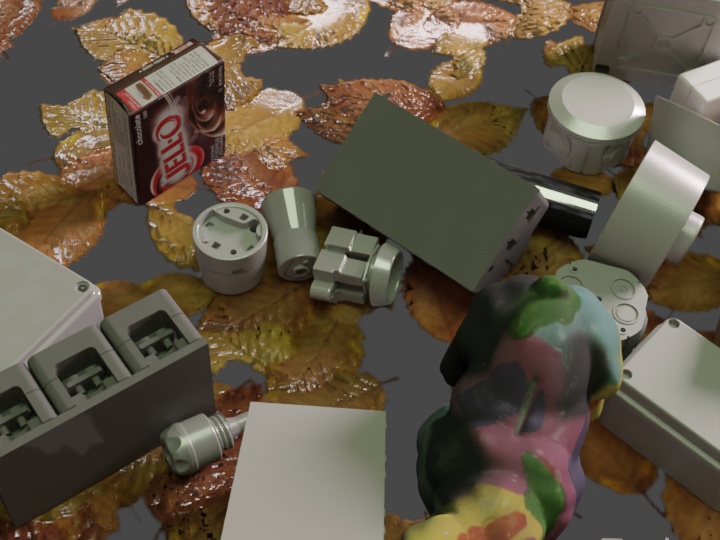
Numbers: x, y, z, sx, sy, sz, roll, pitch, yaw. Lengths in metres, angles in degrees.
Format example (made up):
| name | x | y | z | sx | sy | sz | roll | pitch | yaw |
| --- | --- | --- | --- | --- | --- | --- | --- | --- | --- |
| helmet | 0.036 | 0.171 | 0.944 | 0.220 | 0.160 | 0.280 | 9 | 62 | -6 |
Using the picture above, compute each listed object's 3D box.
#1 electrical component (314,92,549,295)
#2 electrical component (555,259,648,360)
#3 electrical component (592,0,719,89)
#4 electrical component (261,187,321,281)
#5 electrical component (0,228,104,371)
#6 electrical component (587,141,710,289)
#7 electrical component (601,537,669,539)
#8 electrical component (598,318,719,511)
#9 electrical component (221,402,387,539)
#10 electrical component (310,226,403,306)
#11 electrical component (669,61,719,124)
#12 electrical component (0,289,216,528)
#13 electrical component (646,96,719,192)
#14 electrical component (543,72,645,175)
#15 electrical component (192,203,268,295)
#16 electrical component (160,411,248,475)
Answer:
| name | x | y | z | sx | sy | sz | roll | pitch | yaw |
| --- | --- | --- | --- | --- | --- | --- | --- | --- | --- |
| electrical component | 0.056 | -0.055 | 0.821 | 0.150 | 0.062 | 0.089 | 34 | 93 | 20 |
| electrical component | 0.168 | 0.036 | 0.780 | 0.080 | 0.051 | 0.080 | 1 | 51 | -2 |
| electrical component | 0.269 | -0.218 | 0.948 | 0.109 | 0.108 | 0.056 | 11 | 55 | 5 |
| electrical component | -0.050 | -0.025 | 0.821 | 0.044 | 0.044 | 0.065 | -7 | 58 | -9 |
| electrical component | -0.253 | 0.037 | 0.749 | 0.109 | 0.056 | 0.108 | 29 | 56 | 17 |
| electrical component | 0.222 | -0.036 | 0.808 | 0.060 | 0.108 | 0.108 | 30 | 56 | 11 |
| electrical component | 0.169 | 0.193 | 0.659 | 0.055 | 0.048 | 0.066 | 16 | 96 | 18 |
| electrical component | 0.230 | 0.097 | 0.734 | 0.113 | 0.057 | 0.078 | 38 | 59 | 23 |
| electrical component | -0.031 | 0.149 | 0.638 | 0.089 | 0.061 | 0.150 | 4 | 27 | 0 |
| electrical component | 0.000 | 0.000 | 0.802 | 0.055 | 0.048 | 0.066 | 12 | 52 | 15 |
| electrical component | 0.324 | -0.140 | 0.929 | 0.083 | 0.047 | 0.075 | -21 | 56 | -18 |
| electrical component | -0.176 | 0.085 | 0.696 | 0.150 | 0.089 | 0.061 | -29 | 59 | -23 |
| electrical component | 0.279 | -0.099 | 0.865 | 0.099 | 0.064 | 0.099 | 11 | 18 | -4 |
| electrical component | 0.195 | -0.124 | 0.906 | 0.080 | 0.051 | 0.080 | 2 | 52 | -2 |
| electrical component | -0.096 | -0.015 | 0.805 | 0.055 | 0.047 | 0.055 | 2 | 52 | -2 |
| electrical component | -0.100 | 0.111 | 0.716 | 0.061 | 0.035 | 0.035 | -22 | 57 | -22 |
